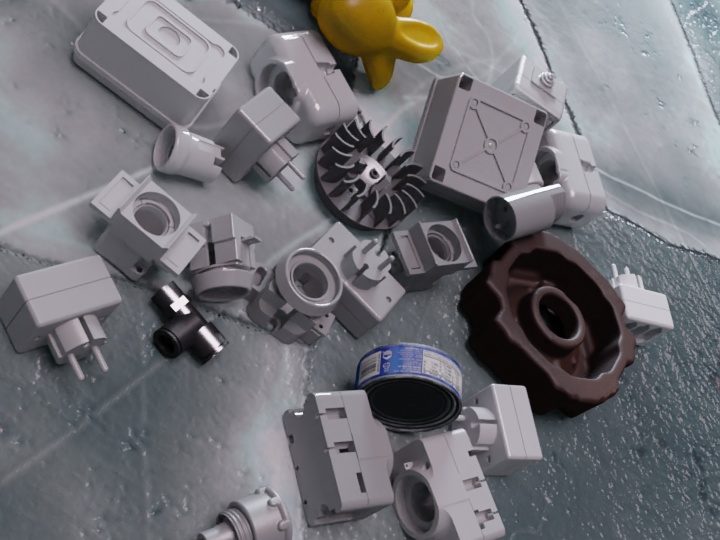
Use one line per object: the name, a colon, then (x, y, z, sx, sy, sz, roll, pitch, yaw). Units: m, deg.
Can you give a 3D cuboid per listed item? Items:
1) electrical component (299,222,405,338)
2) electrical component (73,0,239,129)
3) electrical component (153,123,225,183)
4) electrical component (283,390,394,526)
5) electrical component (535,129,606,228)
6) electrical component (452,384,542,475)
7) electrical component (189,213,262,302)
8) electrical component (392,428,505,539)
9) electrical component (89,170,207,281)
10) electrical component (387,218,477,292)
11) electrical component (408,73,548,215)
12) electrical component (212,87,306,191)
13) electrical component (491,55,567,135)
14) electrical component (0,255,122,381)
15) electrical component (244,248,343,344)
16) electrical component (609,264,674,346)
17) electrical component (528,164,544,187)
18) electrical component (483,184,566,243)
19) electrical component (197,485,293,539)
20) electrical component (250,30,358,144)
electrical component: (0.000, 0.000, 0.886, 0.083, 0.076, 0.047, 46, 46, -4)
electrical component: (-0.168, -0.176, 0.885, 0.113, 0.057, 0.078, 37, 47, -12)
electrical component: (-0.138, -0.093, 0.869, 0.046, 0.040, 0.040, 17, 54, -35)
electrical component: (-0.013, 0.140, 0.807, 0.056, 0.050, 0.089, 1, 63, -36)
electrical component: (0.208, -0.096, 1.116, 0.059, 0.054, 0.095, 7, 59, -33)
electrical component: (0.103, 0.133, 0.900, 0.077, 0.047, 0.065, 8, 59, -33)
electrical component: (-0.107, -0.008, 0.828, 0.048, 0.066, 0.055, 34, 45, -64)
electrical component: (0.063, 0.177, 0.840, 0.056, 0.050, 0.089, -6, 67, -39)
electrical component: (-0.161, -0.028, 0.793, 0.081, 0.064, 0.042, 41, 46, -9)
electrical component: (0.058, -0.011, 0.945, 0.081, 0.064, 0.042, -6, 68, -38)
electrical component: (0.110, -0.117, 1.025, 0.109, 0.056, 0.108, 20, 84, -26)
electrical component: (-0.077, -0.099, 0.898, 0.076, 0.066, 0.047, 46, 46, -3)
electrical component: (0.165, -0.166, 1.099, 0.062, 0.096, 0.061, 32, 49, -16)
electrical component: (-0.198, 0.039, 0.735, 0.066, 0.047, 0.076, -19, 75, -42)
electrical component: (-0.050, 0.018, 0.851, 0.078, 0.057, 0.058, 37, 47, -12)
electrical component: (0.271, 0.029, 1.089, 0.066, 0.047, 0.076, 13, 56, -30)
electrical component: (0.165, -0.080, 1.081, 0.043, 0.043, 0.062, -5, 68, -39)
electrical component: (0.158, -0.055, 0.995, 0.081, 0.043, 0.043, -16, 73, -35)
electrical component: (-0.081, 0.179, 0.738, 0.062, 0.048, 0.048, -14, 72, -34)
electrical component: (-0.054, -0.164, 0.965, 0.059, 0.054, 0.095, -18, 75, -42)
